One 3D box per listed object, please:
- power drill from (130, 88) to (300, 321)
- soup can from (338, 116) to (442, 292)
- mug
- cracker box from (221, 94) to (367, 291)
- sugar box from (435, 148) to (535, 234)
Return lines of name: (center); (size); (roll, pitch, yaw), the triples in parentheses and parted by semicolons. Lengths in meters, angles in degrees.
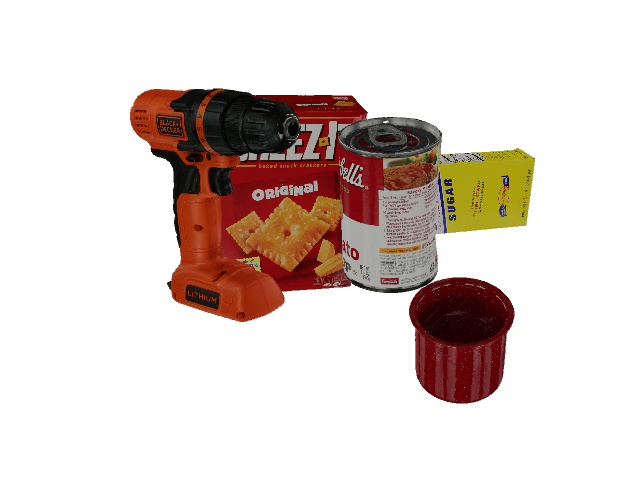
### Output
power drill: (-0.077, -0.032, 0.874); (0.057, 0.188, 0.185); (-20, 22, -40)
soup can: (0.047, -0.024, 0.720); (0.068, 0.102, 0.068); (-2, 26, 1)
mug: (0.128, 0.086, 0.982); (0.093, 0.081, 0.117); (-2, 39, 3)
cracker box: (-0.041, -0.049, 1.181); (0.164, 0.214, 0.072); (-2, 24, -16)
sugar box: (0.171, -0.058, 1.303); (0.176, 0.093, 0.048); (-7, 24, -21)
